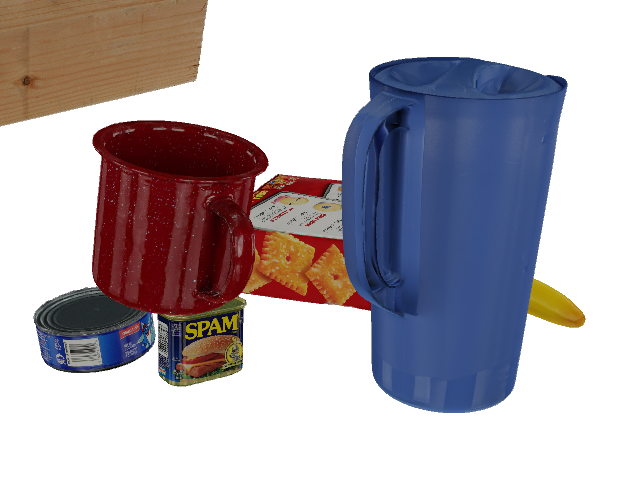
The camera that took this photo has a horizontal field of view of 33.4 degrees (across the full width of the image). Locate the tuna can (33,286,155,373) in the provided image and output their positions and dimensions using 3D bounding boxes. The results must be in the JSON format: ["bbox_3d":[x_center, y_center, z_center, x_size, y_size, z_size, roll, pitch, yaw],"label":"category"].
[{"bbox_3d":[-0.165,0.065,0.788,0.086,0.034,0.086,-4,20,1],"label":"tuna can"}]

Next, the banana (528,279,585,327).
[{"bbox_3d":[0.173,0.055,1.103,0.198,0.037,0.069,7,41,12],"label":"banana"}]

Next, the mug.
[{"bbox_3d":[-0.072,-0.007,0.570,0.093,0.081,0.117,-10,29,-40],"label":"mug"}]

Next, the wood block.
[{"bbox_3d":[-0.202,-0.163,0.837,0.205,0.091,0.090,-20,51,-34],"label":"wood block"}]

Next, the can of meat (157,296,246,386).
[{"bbox_3d":[-0.135,0.111,1.207,0.101,0.084,0.058,-9,18,-36],"label":"can of meat"}]

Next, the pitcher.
[{"bbox_3d":[0.087,-0.002,0.755,0.149,0.243,0.145,2,20,1],"label":"pitcher"}]

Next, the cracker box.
[{"bbox_3d":[0.026,0.002,0.968,0.214,0.072,0.164,7,21,20],"label":"cracker box"}]
